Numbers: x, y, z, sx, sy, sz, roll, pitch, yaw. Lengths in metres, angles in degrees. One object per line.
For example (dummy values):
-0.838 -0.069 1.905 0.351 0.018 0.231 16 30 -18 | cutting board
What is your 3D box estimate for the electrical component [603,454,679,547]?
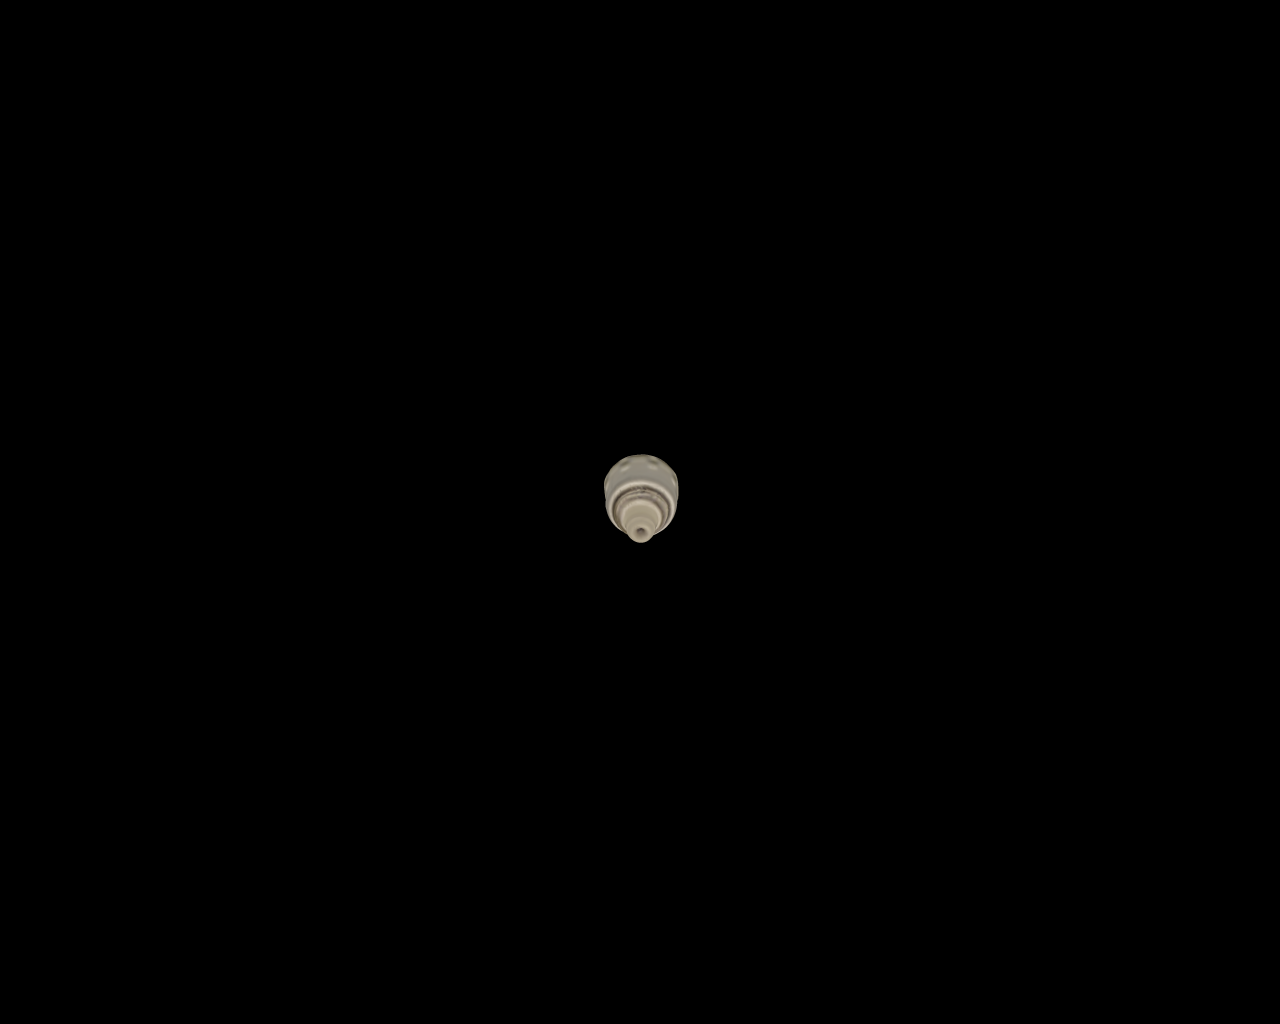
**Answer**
0.001 -0.003 0.650 0.048 0.048 0.062 0 31 0 | electrical component
